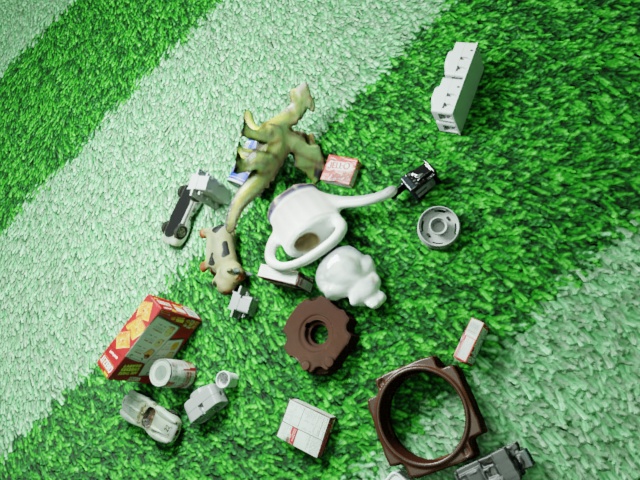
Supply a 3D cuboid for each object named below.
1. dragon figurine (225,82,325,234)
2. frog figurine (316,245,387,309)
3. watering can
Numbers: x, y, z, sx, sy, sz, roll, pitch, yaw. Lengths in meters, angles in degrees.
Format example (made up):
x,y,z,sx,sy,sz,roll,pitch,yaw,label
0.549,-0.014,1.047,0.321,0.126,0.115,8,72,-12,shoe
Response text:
x,y,z,sx,sy,sz,roll,pitch,yaw,label
-0.098,-0.205,1.315,0.242,0.122,0.410,9,90,-17,dragon figurine
0.070,0.094,1.168,0.138,0.120,0.162,-30,48,-8,frog figurine
0.004,-0.063,1.247,0.348,0.102,0.229,-35,44,-1,watering can
